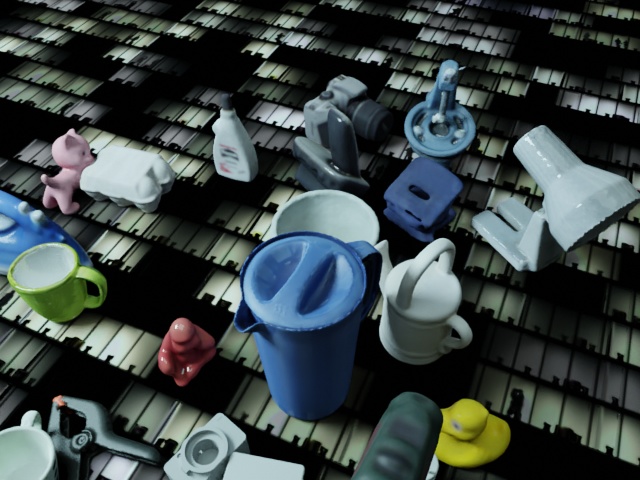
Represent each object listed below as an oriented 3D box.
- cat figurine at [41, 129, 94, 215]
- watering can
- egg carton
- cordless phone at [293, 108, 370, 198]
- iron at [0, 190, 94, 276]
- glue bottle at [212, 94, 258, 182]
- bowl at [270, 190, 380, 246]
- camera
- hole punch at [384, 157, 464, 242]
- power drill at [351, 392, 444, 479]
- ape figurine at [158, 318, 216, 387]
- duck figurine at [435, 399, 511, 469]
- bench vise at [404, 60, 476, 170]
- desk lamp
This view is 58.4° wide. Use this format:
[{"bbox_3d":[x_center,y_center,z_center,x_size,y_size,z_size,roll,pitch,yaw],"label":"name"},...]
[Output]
[{"bbox_3d":[-0.435,-0.128,0.986,0.067,0.118,0.128,13,50,12],"label":"cat figurine"},{"bbox_3d":[0.127,0.070,0.751,0.172,0.194,0.101,21,52,19],"label":"watering can"},{"bbox_3d":[-0.333,-0.107,0.998,0.150,0.069,0.107,12,50,12],"label":"egg carton"},{"bbox_3d":[0.016,-0.159,0.960,0.094,0.185,0.147,-33,56,-25],"label":"cordless phone"},{"bbox_3d":[-0.480,-0.029,0.883,0.257,0.141,0.119,14,50,13],"label":"iron"},{"bbox_3d":[-0.152,-0.178,0.988,0.078,0.173,0.037,13,50,12],"label":"glue bottle"},{"bbox_3d":[0.008,0.003,0.891,0.167,0.075,0.167,0,49,1],"label":"bowl"},{"bbox_3d":[0.061,-0.241,1.089,0.136,0.101,0.143,35,58,27],"label":"camera"},{"bbox_3d":[0.169,-0.068,0.940,0.101,0.091,0.108,-36,57,-27],"label":"hole punch"},{"bbox_3d":[0.058,0.275,0.561,0.075,0.208,0.230,18,51,17],"label":"power drill"},{"bbox_3d":[-0.180,0.139,0.763,0.078,0.092,0.076,-9,49,-7],"label":"ape figurine"},{"bbox_3d":[0.179,0.223,0.687,0.104,0.086,0.077,2,49,2],"label":"duck figurine"},{"bbox_3d":[0.201,-0.233,1.000,0.121,0.220,0.207,-7,49,-5],"label":"bench vise"},{"bbox_3d":[0.335,-0.048,0.839,0.118,0.214,0.202,-26,53,-20],"label":"desk lamp"}]
